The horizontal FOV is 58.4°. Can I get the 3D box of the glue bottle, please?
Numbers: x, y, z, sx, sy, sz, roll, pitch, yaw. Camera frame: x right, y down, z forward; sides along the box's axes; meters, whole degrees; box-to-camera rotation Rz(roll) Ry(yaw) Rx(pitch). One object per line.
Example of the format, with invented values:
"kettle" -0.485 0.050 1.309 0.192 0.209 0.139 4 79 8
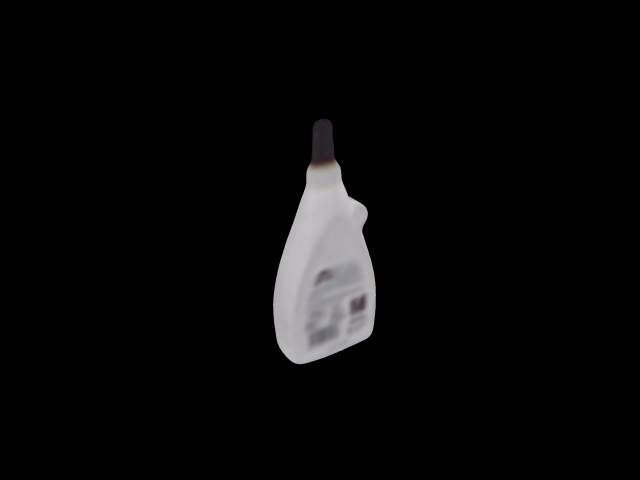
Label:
"glue bottle" 0.004 0.001 0.400 0.078 0.173 0.037 -16 31 -28
